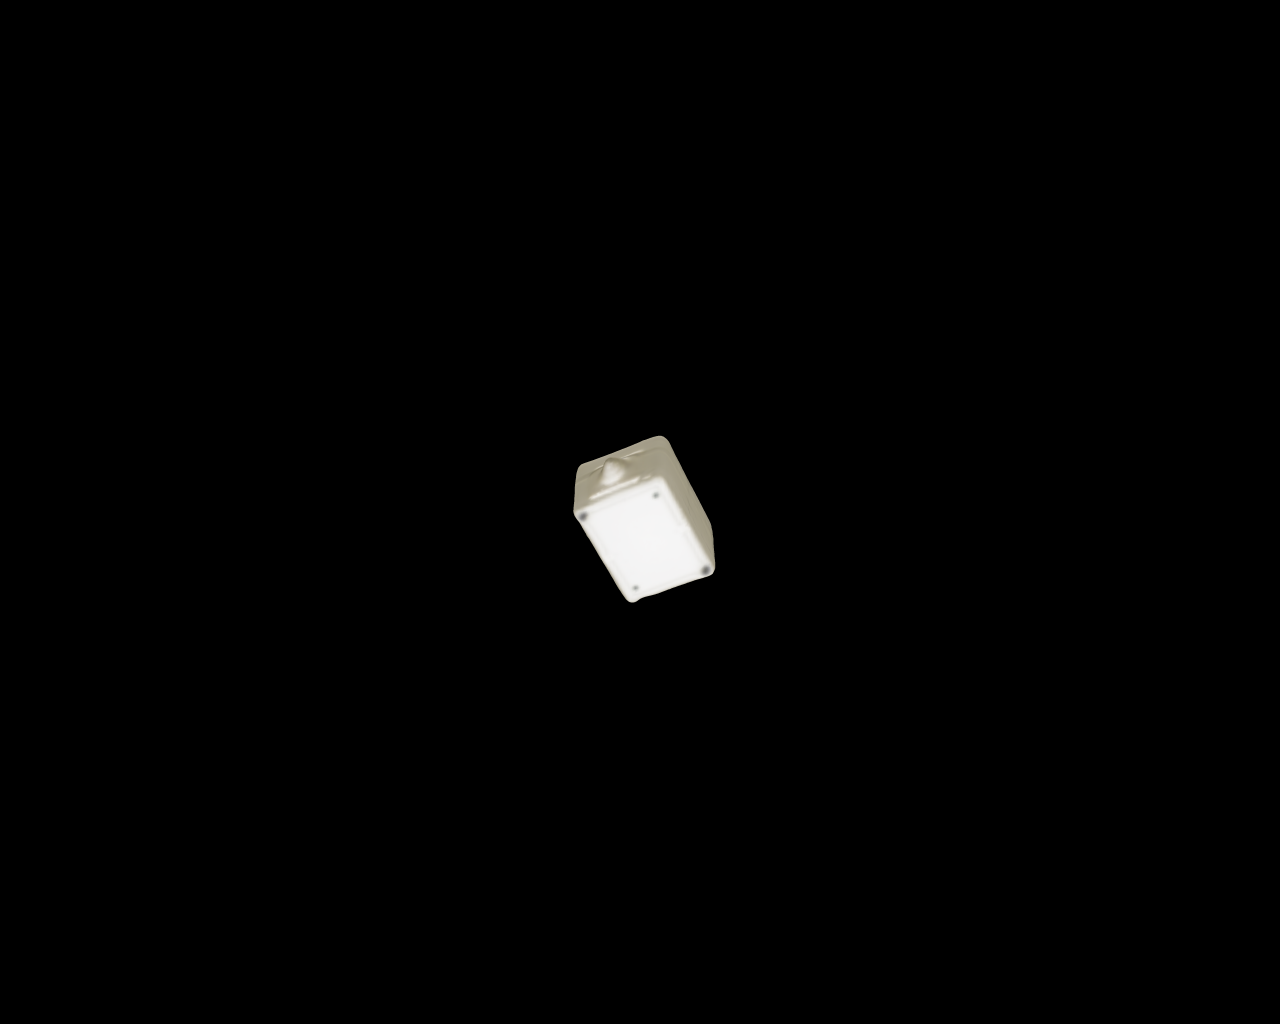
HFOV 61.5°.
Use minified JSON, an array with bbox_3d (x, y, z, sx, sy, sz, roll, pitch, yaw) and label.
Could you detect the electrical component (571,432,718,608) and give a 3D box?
[{"bbox_3d":[0.001,-0.003,0.650,0.062,0.096,0.061,-21,32,14],"label":"electrical component"}]
